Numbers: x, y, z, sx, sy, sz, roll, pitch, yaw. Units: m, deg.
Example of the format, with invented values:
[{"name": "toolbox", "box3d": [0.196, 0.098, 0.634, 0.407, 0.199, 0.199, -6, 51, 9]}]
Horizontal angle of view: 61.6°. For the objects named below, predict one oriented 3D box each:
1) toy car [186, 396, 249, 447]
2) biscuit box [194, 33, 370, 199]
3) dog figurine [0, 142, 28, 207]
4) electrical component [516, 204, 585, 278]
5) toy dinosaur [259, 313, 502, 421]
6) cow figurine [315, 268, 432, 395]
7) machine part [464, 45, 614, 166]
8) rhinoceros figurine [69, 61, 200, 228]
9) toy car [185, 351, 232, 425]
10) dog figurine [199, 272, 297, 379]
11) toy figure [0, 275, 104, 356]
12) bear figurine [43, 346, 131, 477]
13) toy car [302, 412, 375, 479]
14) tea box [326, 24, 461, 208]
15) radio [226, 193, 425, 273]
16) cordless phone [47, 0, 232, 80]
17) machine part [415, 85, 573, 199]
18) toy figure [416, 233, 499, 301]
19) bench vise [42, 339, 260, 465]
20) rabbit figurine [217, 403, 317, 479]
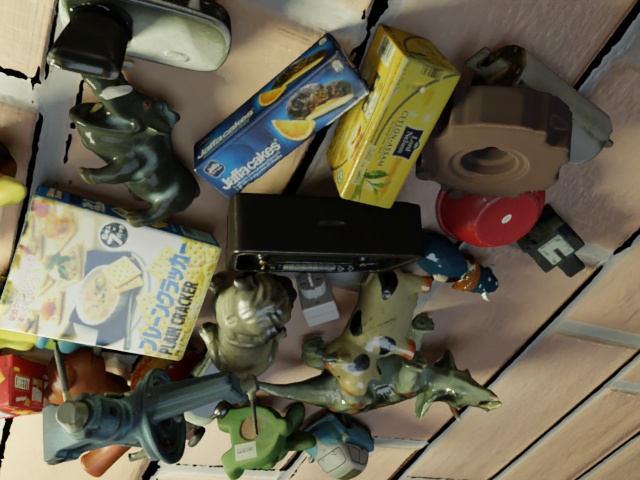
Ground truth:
[{"name": "toy car", "box3d": [-0.191, 0.268, 0.878, 0.089, 0.053, 0.202, 45, 113, -8]}, {"name": "biscuit box", "box3d": [-0.047, -0.130, 0.586, 0.203, 0.063, 0.059, -36, 127, 16]}, {"name": "dog figurine", "box3d": [-0.389, -0.010, 0.537, 0.219, 0.192, 0.108, -30, 125, 32]}, {"name": "electrical component", "box3d": [0.353, 0.008, 0.809, 0.119, 0.048, 0.075, 29, 118, -32]}, {"name": "toy dinosaur", "box3d": [0.085, 0.239, 0.902, 0.405, 0.131, 0.191, -6, 130, -1]}, {"name": "cow figurine", "box3d": [0.073, 0.129, 0.775, 0.127, 0.085, 0.194, 18, 86, -11]}, {"name": "machine part", "box3d": [0.261, -0.154, 0.632, 0.243, 0.079, 0.079, 21, 122, -28]}, {"name": "rhinoceros figurine", "box3d": [-0.196, -0.099, 0.570, 0.112, 0.073, 0.190, -19, 132, 5]}, {"name": "toy car", "box3d": [-0.141, 0.185, 0.803, 0.073, 0.056, 0.201, 32, 92, -20]}, {"name": "dog figurine", "box3d": [-0.088, 0.121, 0.676, 0.121, 0.191, 0.172, -10, 95, -14]}, {"name": "toy figure", "box3d": [-0.361, 0.096, 0.691, 0.180, 0.082, 0.089, 16, 111, -19]}, {"name": "bear figurine", "box3d": [-0.339, 0.233, 0.778, 0.132, 0.120, 0.195, -36, 131, 1]}, {"name": "toy car", "box3d": [0.040, 0.408, 1.037, 0.109, 0.103, 0.161, -38, 126, 19]}, {"name": "tea box", "box3d": [0.072, -0.132, 0.591, 0.068, 0.098, 0.169, 9, 128, -20]}, {"name": "radio", "box3d": [-0.001, -0.002, 0.661, 0.230, 0.073, 0.131, 3, 166, -16]}, {"name": "cordless phone", "box3d": [-0.144, -0.169, 0.450, 0.146, 0.184, 0.088, 9, 122, -20]}, {"name": "machine part", "box3d": [0.193, -0.104, 0.611, 0.179, 0.056, 0.179, 9, 159, 3]}, {"name": "toy figure", "box3d": [0.202, 0.039, 0.791, 0.154, 0.058, 0.064, 29, 95, -28]}, {"name": "bench vise", "box3d": [-0.197, 0.202, 0.654, 0.241, 0.129, 0.223, -17, 143, 1]}, {"name": "rabbit figurine", "box3d": [-0.094, 0.352, 0.972, 0.159, 0.121, 0.170, -21, 150, -3]}]
